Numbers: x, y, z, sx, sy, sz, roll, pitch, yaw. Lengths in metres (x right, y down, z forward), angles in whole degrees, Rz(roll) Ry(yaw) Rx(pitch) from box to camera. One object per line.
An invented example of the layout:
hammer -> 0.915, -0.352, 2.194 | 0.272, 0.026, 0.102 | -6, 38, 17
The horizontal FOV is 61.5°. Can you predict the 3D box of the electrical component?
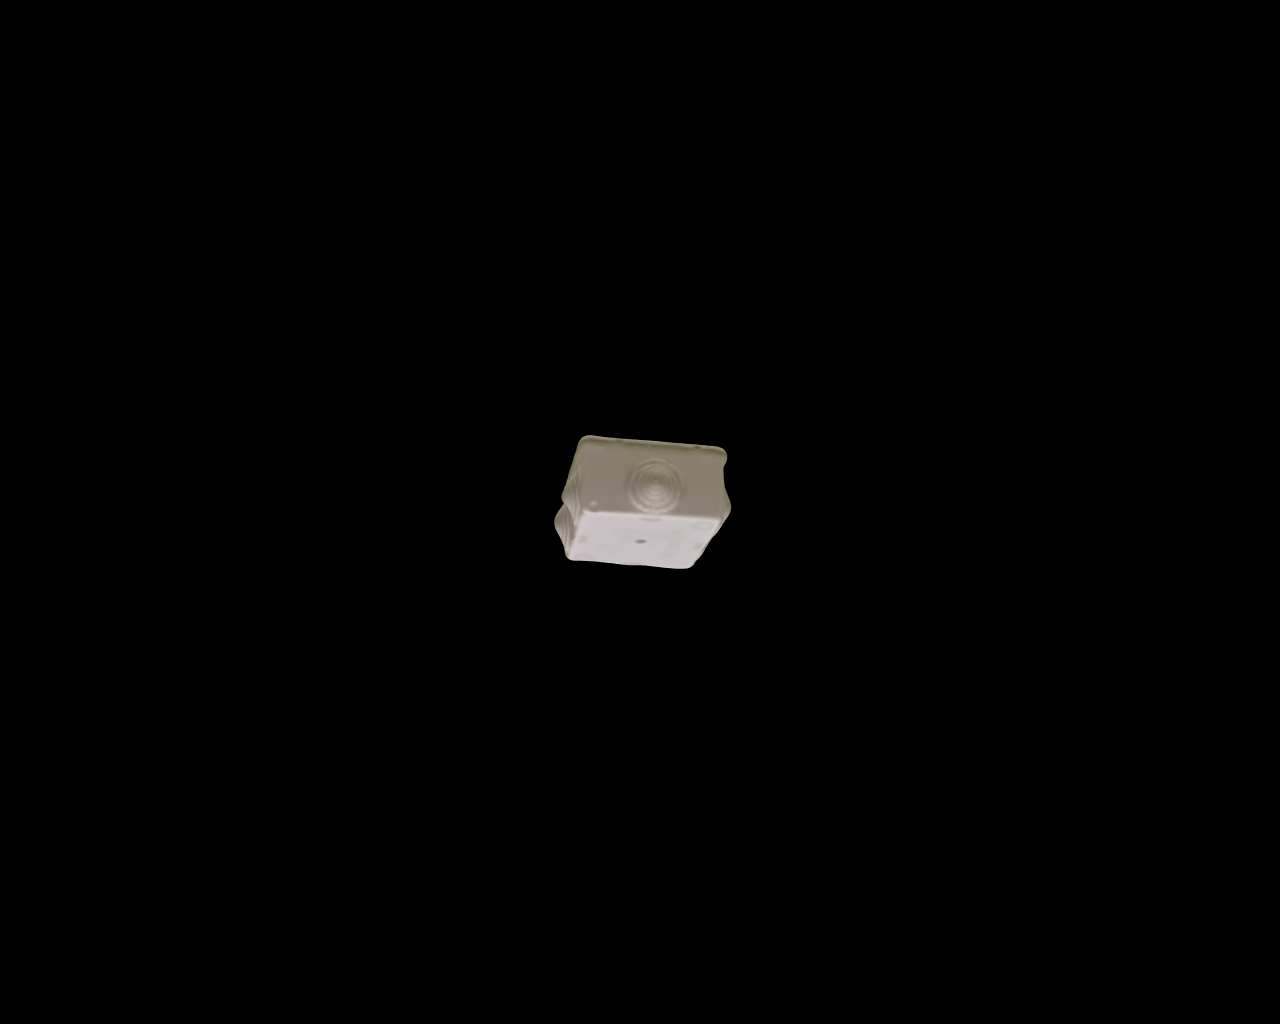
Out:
electrical component -> 0.001, -0.003, 0.650 | 0.100, 0.048, 0.099 | 5, -24, -10
